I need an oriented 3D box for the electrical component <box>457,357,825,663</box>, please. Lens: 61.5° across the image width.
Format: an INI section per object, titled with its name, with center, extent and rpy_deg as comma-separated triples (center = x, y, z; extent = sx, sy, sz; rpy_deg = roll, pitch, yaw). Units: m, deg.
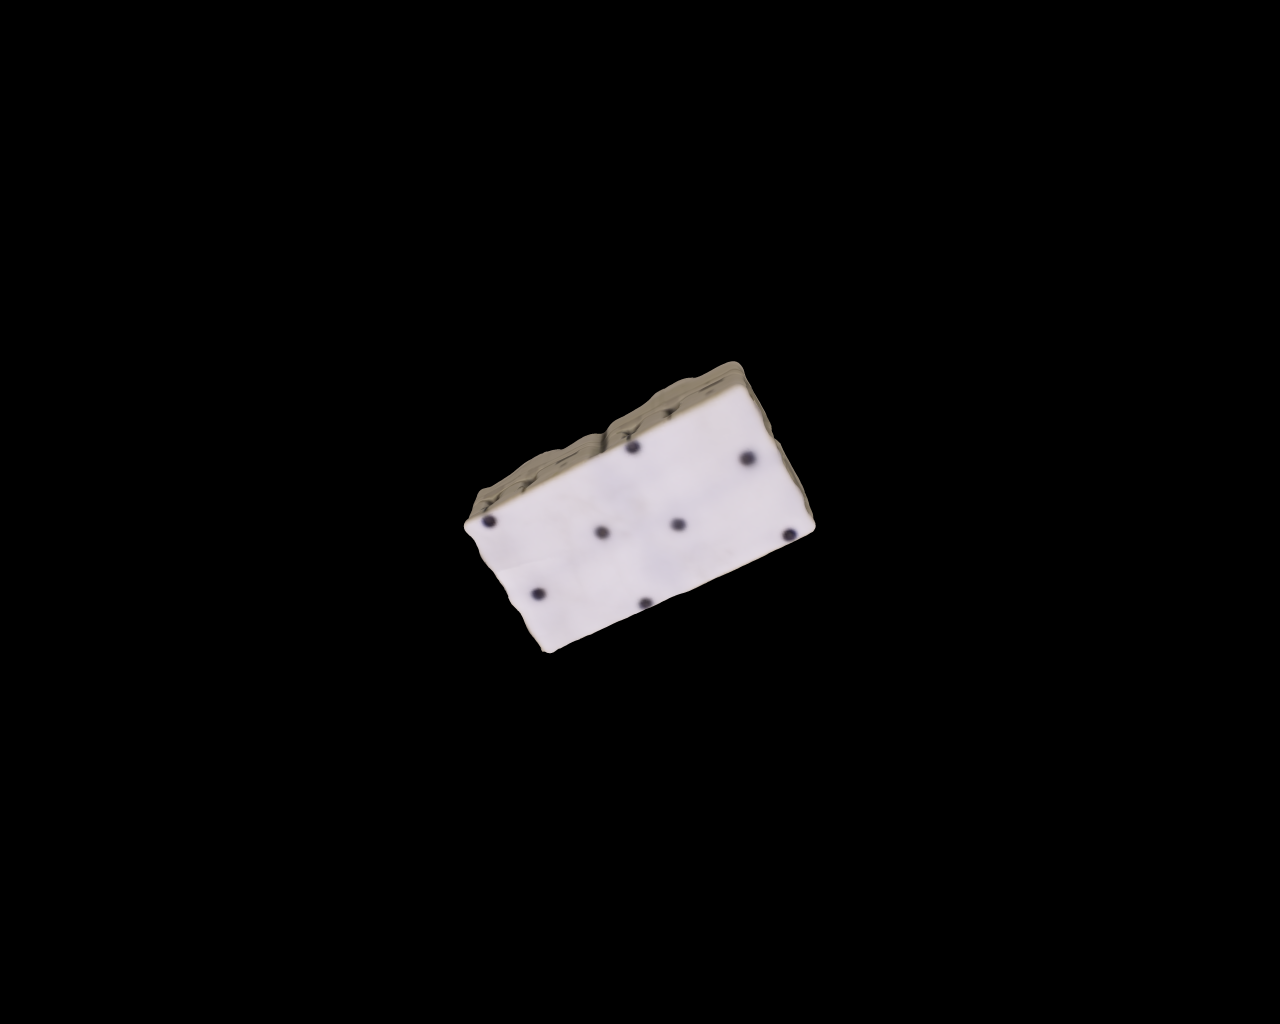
[electrical component]
center = 0.001, -0.003, 0.650
extent = 0.186, 0.105, 0.060
rpy_deg = -26, 21, 11
